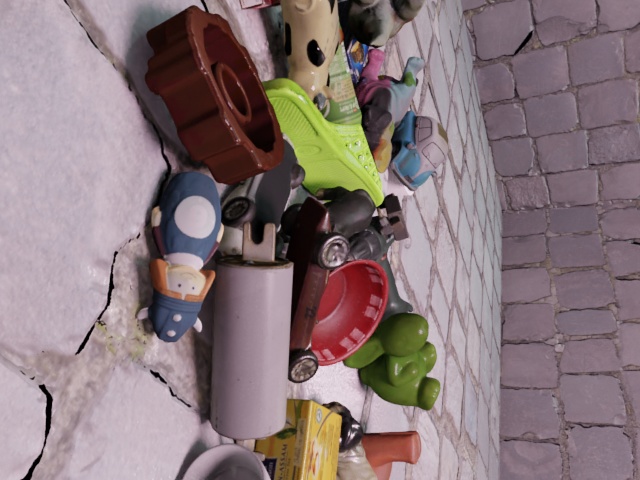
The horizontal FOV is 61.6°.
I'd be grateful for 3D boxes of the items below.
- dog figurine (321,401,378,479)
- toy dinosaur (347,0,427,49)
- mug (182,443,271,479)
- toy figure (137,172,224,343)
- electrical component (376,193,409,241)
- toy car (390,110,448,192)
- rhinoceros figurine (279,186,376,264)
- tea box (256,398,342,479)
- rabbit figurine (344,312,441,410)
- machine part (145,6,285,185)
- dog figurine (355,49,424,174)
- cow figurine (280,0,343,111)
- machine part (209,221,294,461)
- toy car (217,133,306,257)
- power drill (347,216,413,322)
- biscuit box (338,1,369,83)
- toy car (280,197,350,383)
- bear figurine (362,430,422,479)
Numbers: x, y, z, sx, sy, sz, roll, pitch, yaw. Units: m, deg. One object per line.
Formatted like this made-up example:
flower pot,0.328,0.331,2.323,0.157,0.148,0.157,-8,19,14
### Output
dog figurine,0.006,0.329,0.698,0.172,0.121,0.190,-25,73,-31
toy dinosaur,0.107,-0.382,0.847,0.405,0.131,0.192,-59,-178,-28
mug,-0.080,0.265,0.506,0.107,0.081,0.109,74,21,-45
toy figure,-0.125,0.014,0.486,0.057,0.064,0.154,94,-2,-66
electrical component,0.122,-0.042,0.930,0.102,0.045,0.078,-95,168,-48
toy car,0.195,-0.180,1.031,0.109,0.103,0.162,41,49,-39
rhinoceros figurine,-0.001,-0.002,0.689,0.190,0.112,0.073,-38,127,-39
tea box,-0.029,0.279,0.625,0.098,0.068,0.169,51,40,-51
rabbit figurine,0.126,0.176,0.884,0.121,0.159,0.170,-68,163,-48
machine part,-0.098,-0.139,0.533,0.179,0.056,0.179,57,20,-34
dog figurine,0.100,-0.217,0.963,0.191,0.108,0.219,104,5,-76
cow figurine,-0.013,-0.257,0.714,0.194,0.086,0.127,88,16,-45
machine part,-0.069,0.102,0.533,0.079,0.079,0.243,-13,109,-65
toy car,-0.068,-0.052,0.627,0.073,0.056,0.202,53,38,-39
power drill,0.097,0.067,0.950,0.207,0.086,0.232,68,26,-16
biscuit box,0.048,-0.347,0.932,0.059,0.063,0.203,62,33,-41
toy car,-0.017,0.054,0.571,0.053,0.089,0.202,3,113,-30
bear figurine,0.091,0.389,0.799,0.120,0.132,0.196,54,30,-66
